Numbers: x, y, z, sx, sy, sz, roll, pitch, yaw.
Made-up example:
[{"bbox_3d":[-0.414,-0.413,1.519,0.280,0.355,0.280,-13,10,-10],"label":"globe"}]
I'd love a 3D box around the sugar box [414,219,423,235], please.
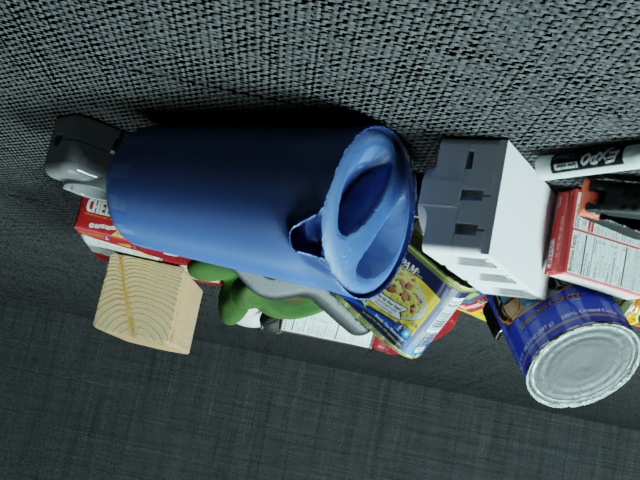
[{"bbox_3d":[0.179,0.017,1.071,0.176,0.048,0.093,11,169,-2],"label":"sugar box"}]

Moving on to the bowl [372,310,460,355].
[{"bbox_3d":[0.112,0.095,1.295,0.162,0.055,0.162,-20,161,-8],"label":"bowl"}]

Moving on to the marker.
[{"bbox_3d":[0.204,-0.056,0.754,0.020,0.020,0.121,20,166,-35],"label":"marker"}]

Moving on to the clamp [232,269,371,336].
[{"bbox_3d":[-0.007,0.013,0.972,0.171,0.120,0.039,20,-174,-24],"label":"clamp"}]

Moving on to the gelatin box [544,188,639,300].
[{"bbox_3d":[0.233,0.004,0.883,0.089,0.073,0.030,15,168,-19],"label":"gelatin box"}]

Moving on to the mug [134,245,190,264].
[{"bbox_3d":[-0.153,-0.026,1.104,0.093,0.081,0.117,5,167,31],"label":"mug"}]

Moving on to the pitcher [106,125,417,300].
[{"bbox_3d":[-0.048,-0.036,0.877,0.243,0.145,0.149,8,157,33],"label":"pitcher"}]

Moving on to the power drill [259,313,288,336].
[{"bbox_3d":[0.032,0.079,1.330,0.184,0.057,0.187,-24,164,12],"label":"power drill"}]

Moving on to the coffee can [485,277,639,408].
[{"bbox_3d":[0.208,0.062,0.945,0.102,0.140,0.103,-7,131,-8],"label":"coffee can"}]

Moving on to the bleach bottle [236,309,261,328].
[{"bbox_3d":[-0.090,0.066,1.360,0.068,0.102,0.251,17,178,-1],"label":"bleach bottle"}]

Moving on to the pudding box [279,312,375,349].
[{"bbox_3d":[0.015,0.071,1.212,0.113,0.039,0.090,13,125,-1],"label":"pudding box"}]

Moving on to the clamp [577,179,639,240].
[{"bbox_3d":[0.307,-0.012,0.823,0.210,0.036,0.165,14,168,-10],"label":"clamp"}]

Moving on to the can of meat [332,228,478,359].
[{"bbox_3d":[0.072,0.041,0.931,0.102,0.084,0.057,42,-164,21],"label":"can of meat"}]

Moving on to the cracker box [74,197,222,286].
[{"bbox_3d":[-0.190,-0.007,1.265,0.164,0.072,0.214,13,170,-2],"label":"cracker box"}]

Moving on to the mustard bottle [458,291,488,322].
[{"bbox_3d":[0.176,0.051,1.206,0.191,0.058,0.096,22,155,-39],"label":"mustard bottle"}]

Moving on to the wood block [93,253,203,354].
[{"bbox_3d":[-0.207,0.083,1.314,0.090,0.091,0.206,12,171,2],"label":"wood block"}]
